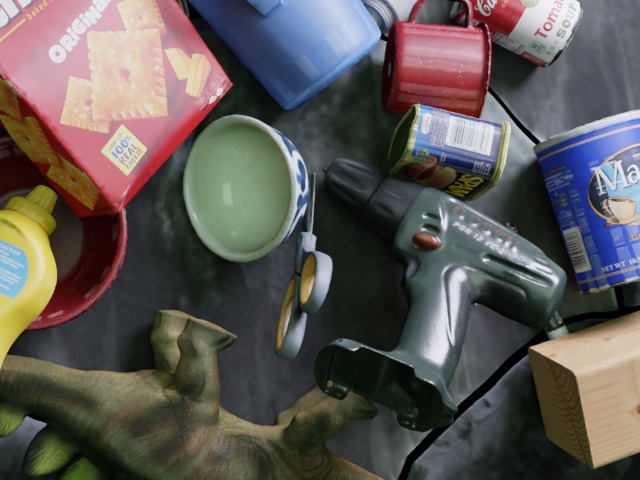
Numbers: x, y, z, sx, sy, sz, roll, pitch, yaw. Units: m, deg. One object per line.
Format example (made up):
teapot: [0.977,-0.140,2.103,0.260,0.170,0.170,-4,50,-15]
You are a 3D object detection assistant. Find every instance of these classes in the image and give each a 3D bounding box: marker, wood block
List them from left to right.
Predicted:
marker: [0.195,0.040,0.970,0.020,0.020,0.121,-24,87,-12]
wood block: [0.301,0.114,0.934,0.206,0.090,0.091,-16,102,-12]

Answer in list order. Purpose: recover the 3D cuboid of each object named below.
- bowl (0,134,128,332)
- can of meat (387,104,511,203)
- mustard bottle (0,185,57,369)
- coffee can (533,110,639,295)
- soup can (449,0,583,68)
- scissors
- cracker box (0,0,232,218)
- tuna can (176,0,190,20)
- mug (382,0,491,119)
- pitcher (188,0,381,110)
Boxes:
bowl: [-0.240,-0.004,0.881,0.162,0.055,0.162,1,82,-10]
can of meat: [0.109,-0.076,0.929,0.084,0.102,0.057,14,78,-6]
mustard bottle: [-0.255,0.038,0.802,0.096,0.058,0.191,19,65,18]
coffee can: [0.260,-0.033,0.948,0.102,0.103,0.140,-16,86,-12]
soup can: [0.179,-0.210,0.976,0.102,0.068,0.068,27,79,-7]
scissors: [-0.006,0.001,0.864,0.016,0.096,0.201,20,56,-14]
cracker box: [-0.184,-0.149,0.819,0.164,0.072,0.213,-52,121,-31]
tuna can: [-0.157,-0.190,0.931,0.086,0.034,0.086,1,83,-10]
mug: [0.102,-0.161,0.940,0.081,0.093,0.117,5,109,-5]
pitcher: [-0.061,-0.231,0.893,0.243,0.145,0.149,51,57,-7]
